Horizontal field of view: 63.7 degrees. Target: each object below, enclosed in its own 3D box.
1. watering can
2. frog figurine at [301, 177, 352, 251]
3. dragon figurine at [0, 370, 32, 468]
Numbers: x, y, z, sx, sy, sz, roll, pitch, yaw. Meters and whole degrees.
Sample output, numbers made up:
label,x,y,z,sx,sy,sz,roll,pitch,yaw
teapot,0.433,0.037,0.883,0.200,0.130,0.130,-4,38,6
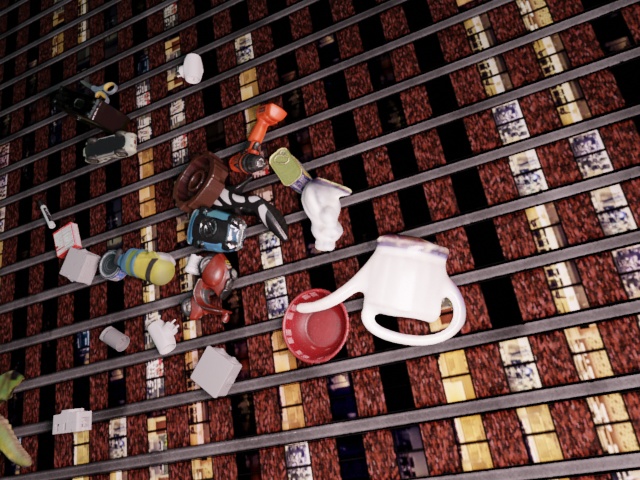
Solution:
label,x,y,z,sx,sy,sz,roll,pitch,yaw
watering can,0.135,0.093,1.081,0.348,0.103,0.226,11,80,8
frog figurine,0.004,-0.060,1.201,0.138,0.122,0.159,28,98,60
dragon figurine,-0.909,0.488,1.445,0.409,0.120,0.247,-3,66,22
